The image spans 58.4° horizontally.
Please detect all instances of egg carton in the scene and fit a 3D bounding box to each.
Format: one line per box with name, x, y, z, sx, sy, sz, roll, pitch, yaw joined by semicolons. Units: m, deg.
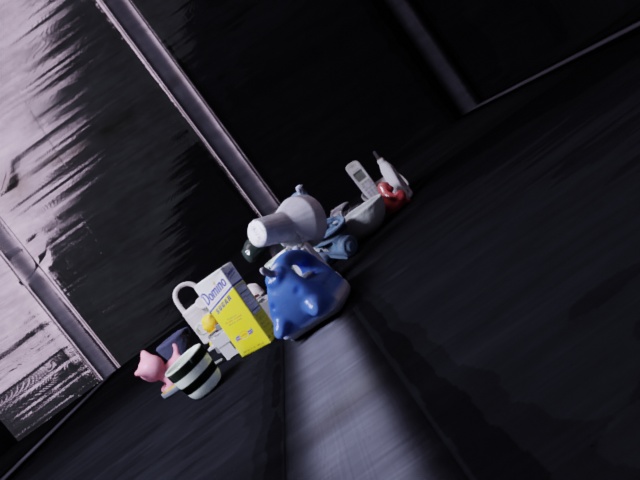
egg carton;-0.214;0.181;1.705;0.107;0.069;0.150;-38;5;-17

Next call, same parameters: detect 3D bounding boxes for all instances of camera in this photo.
camera;0.088;-0.063;1.733;0.136;0.101;0.143;-31;8;47

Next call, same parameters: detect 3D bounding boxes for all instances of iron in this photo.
iron;-0.029;0.072;1.036;0.118;0.141;0.258;-34;5;19

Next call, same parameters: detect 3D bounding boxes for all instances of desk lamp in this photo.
desk lamp;-0.048;0.022;1.221;0.117;0.213;0.204;-32;7;38

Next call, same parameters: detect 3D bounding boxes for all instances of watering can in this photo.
watering can;-0.365;0.210;1.744;0.172;0.194;0.101;-31;7;42

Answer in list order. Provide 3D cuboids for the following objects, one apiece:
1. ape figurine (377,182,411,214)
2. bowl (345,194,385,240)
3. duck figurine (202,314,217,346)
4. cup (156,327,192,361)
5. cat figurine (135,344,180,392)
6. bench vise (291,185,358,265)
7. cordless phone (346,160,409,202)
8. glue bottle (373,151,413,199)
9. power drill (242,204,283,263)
ape figurine;0.197;-0.124;1.609;0.076;0.092;0.077;-37;5;-12
bowl;0.118;-0.050;1.554;0.167;0.075;0.167;-36;5;4
duck figurine;-0.281;0.237;1.542;0.078;0.086;0.104;-40;7;-37
cup;-0.375;0.298;1.561;0.091;0.095;0.118;-33;6;33
cat figurine;-0.389;0.311;1.410;0.128;0.118;0.067;-39;6;-29
bench vise;-0.023;-0.027;1.465;0.207;0.220;0.122;-31;7;43
cordless phone;0.180;-0.192;1.819;0.148;0.185;0.094;-37;5;-11
glue bottle;0.208;-0.191;1.681;0.037;0.173;0.078;-34;6;23
power drill;-0.104;0.017;1.677;0.230;0.208;0.075;-38;6;-20
